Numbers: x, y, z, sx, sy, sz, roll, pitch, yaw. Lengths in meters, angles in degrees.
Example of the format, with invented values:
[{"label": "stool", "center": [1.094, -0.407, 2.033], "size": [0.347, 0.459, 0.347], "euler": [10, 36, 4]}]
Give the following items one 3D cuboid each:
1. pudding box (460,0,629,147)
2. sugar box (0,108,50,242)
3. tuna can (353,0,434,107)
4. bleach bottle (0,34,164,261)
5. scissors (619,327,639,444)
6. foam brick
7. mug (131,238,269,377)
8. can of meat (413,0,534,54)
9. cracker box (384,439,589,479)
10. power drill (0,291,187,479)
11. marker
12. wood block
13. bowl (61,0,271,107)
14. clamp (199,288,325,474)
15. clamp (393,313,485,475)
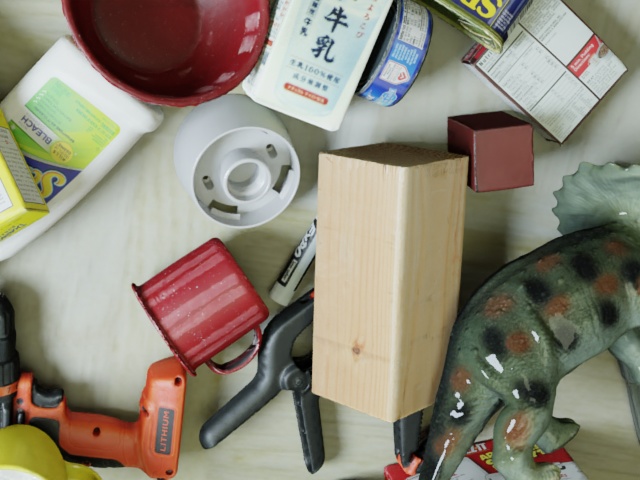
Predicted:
[{"label": "pudding box", "center": [0.189, -0.148, 0.898], "size": [0.113, 0.039, 0.090], "euler": [39, 97, -16]}, {"label": "sugar box", "center": [-0.278, -0.077, 0.780], "size": [0.093, 0.048, 0.176], "euler": [-28, 80, 10]}, {"label": "tuna can", "center": [0.055, -0.150, 0.845], "size": [0.033, 0.086, 0.086], "euler": [20, 101, -18]}, {"label": "bleach bottle", "center": [-0.240, -0.036, 0.833], "size": [0.102, 0.068, 0.251], "euler": [41, 97, -12]}, {"label": "scissors", "center": [0.305, 0.106, 1.005], "size": [0.096, 0.016, 0.201], "euler": [-39, 119, -10]}, {"label": "foam brick", "center": [0.141, -0.075, 0.889], "size": [0.051, 0.078, 0.053], "euler": [-6, 107, -8]}, {"label": "mug", "center": [-0.089, 0.061, 0.879], "size": [0.081, 0.093, 0.117], "euler": [-34, 115, -5]}, {"label": "can of meat", "center": [0.125, -0.211, 0.843], "size": [0.102, 0.057, 0.084], "euler": [36, 94, 11]}, {"label": "cracker box", "center": [0.163, 0.256, 0.916], "size": [0.164, 0.214, 0.072], "euler": [-12, 110, -8]}, {"label": "power drill", "center": [-0.208, 0.131, 0.892], "size": [0.187, 0.057, 0.184], "euler": [4, 109, -9]}, {"label": "marker", "center": [-0.006, 0.001, 0.912], "size": [0.020, 0.020, 0.121], "euler": [28, 99, -17]}, {"label": "wood block", "center": [0.055, 0.030, 0.876], "size": [0.090, 0.091, 0.206], "euler": [-13, 111, -46]}, {"label": "bowl", "center": [-0.121, -0.175, 0.802], "size": [0.161, 0.055, 0.162], "euler": [2, 85, -27]}, {"label": "clamp", "center": [-0.035, 0.121, 0.928], "size": [0.120, 0.039, 0.171], "euler": [8, 99, -29]}, {"label": "clamp", "center": [0.120, 0.111, 0.960], "size": [0.164, 0.036, 0.210], "euler": [35, 94, -17]}]
